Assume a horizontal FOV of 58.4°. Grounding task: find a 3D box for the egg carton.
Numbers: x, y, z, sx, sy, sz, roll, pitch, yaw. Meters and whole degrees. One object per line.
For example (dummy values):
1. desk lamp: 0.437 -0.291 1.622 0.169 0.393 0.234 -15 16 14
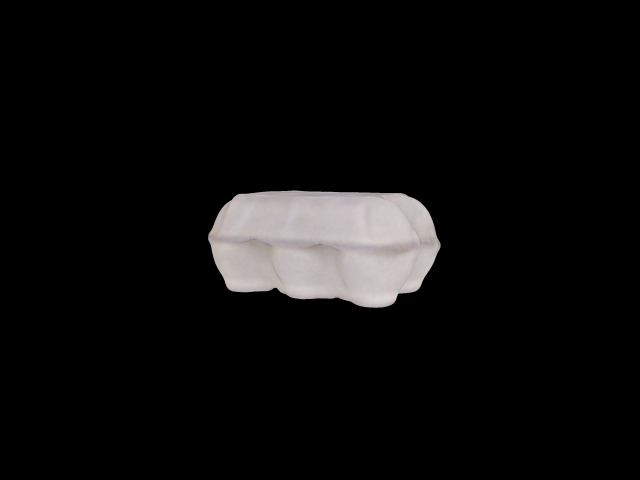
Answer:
1. egg carton: 0.004 0.001 0.400 0.150 0.069 0.107 3 7 26
